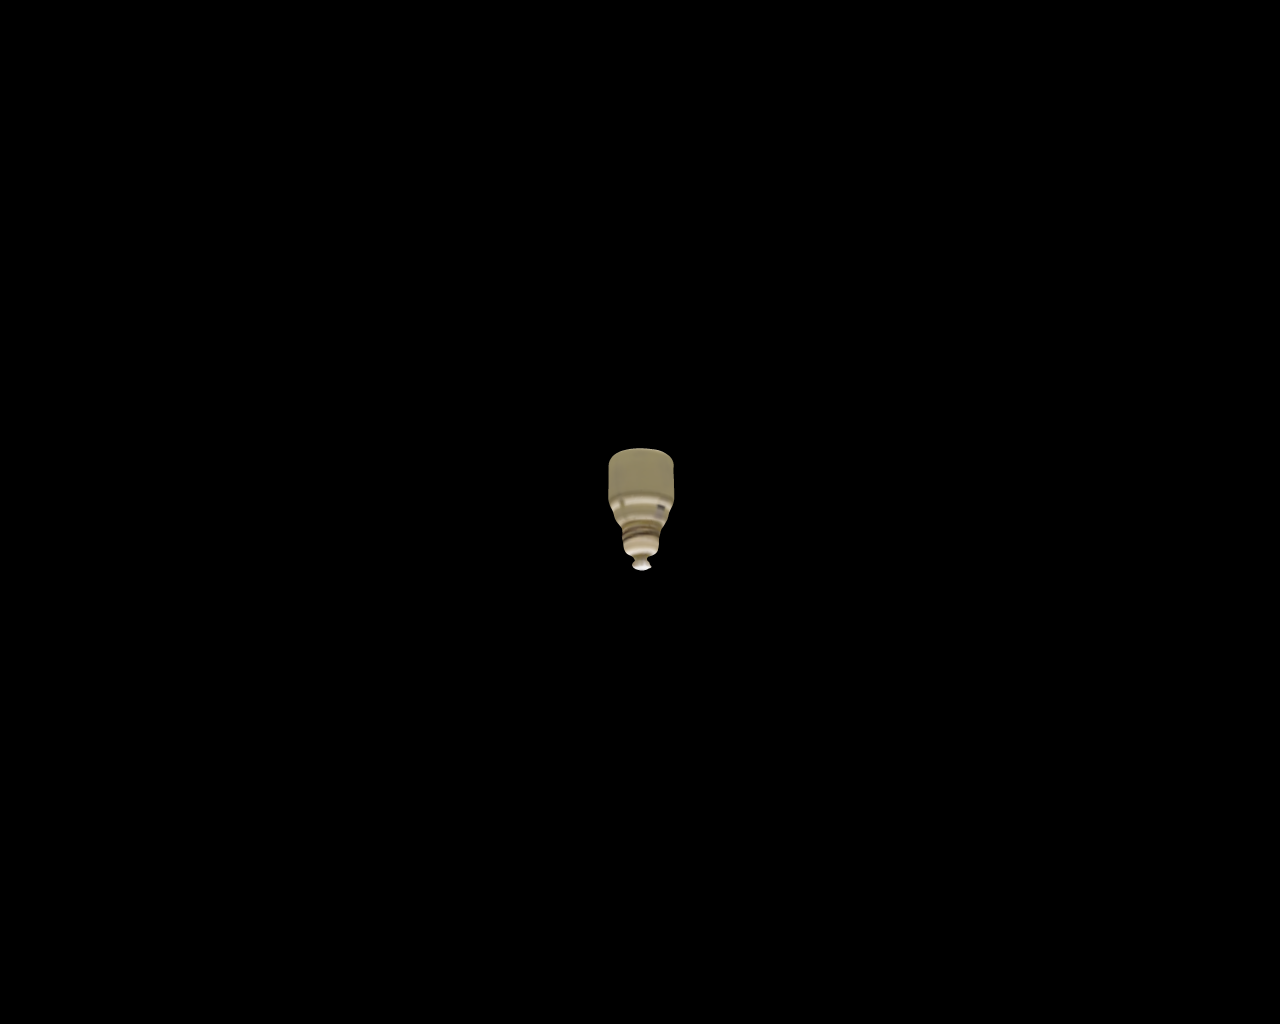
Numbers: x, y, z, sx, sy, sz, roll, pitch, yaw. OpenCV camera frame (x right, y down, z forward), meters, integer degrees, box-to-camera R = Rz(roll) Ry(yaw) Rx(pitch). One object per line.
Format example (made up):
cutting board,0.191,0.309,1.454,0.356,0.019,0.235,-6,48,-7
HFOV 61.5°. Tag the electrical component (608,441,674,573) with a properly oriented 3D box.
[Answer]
electrical component,0.001,-0.003,0.650,0.040,0.078,0.040,0,-18,0
